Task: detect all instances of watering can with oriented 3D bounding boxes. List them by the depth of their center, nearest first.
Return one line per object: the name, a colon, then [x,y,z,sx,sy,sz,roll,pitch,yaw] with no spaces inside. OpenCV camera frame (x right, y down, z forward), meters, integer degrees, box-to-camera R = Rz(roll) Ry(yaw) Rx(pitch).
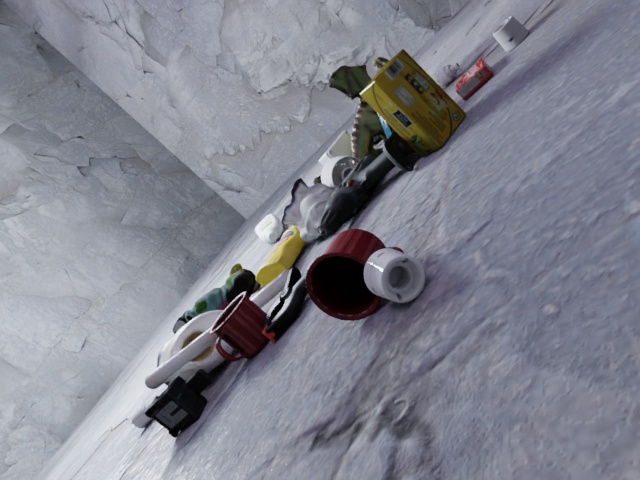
watering can: [-0.204,0.187,1.038,0.353,0.104,0.220,-36,-2,-36]

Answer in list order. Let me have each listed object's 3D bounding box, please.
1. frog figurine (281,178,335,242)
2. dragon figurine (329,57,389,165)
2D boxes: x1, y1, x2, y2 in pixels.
frog figurine: [0.004,-0.058,1.159,0.161,0.120,0.139,22,68,41]
dragon figurine: [0.108,-0.336,1.337,0.418,0.241,0.121,-51,15,-32]
